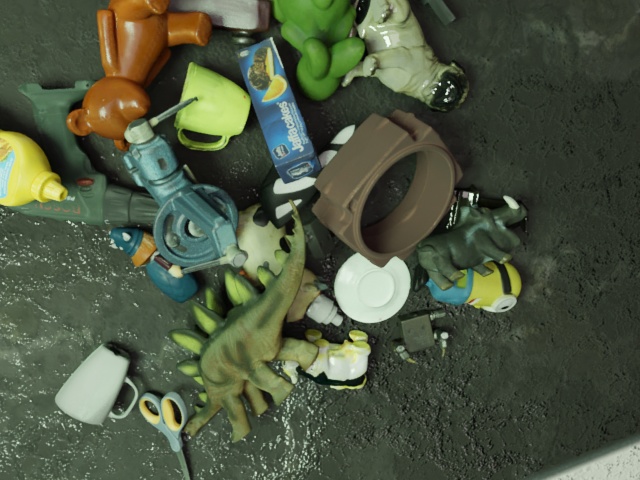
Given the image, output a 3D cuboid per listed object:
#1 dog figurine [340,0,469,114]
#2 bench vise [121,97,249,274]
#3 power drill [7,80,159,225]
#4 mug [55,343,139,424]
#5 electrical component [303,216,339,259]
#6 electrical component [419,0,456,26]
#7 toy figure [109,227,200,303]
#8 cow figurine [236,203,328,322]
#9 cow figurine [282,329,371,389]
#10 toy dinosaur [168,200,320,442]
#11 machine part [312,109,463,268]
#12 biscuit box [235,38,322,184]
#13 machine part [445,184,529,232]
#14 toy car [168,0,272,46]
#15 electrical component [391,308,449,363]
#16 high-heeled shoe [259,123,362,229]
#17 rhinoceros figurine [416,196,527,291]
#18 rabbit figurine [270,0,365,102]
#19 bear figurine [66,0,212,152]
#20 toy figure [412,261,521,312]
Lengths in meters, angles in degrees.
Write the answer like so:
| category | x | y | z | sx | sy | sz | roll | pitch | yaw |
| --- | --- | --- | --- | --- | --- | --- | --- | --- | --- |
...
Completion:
| category | x | y | z | sx | sy | sz | roll | pitch | yaw |
| --- | --- | --- | --- | --- | --- | --- | --- | --- | --- |
| dog figurine | 0.142 | -0.290 | 0.809 | 0.190 | 0.121 | 0.172 | 4 | 104 | -24 |
| bench vise | -0.166 | -0.045 | 0.694 | 0.129 | 0.241 | 0.223 | -24 | 128 | -26 |
| power drill | -0.337 | -0.123 | 0.774 | 0.232 | 0.086 | 0.207 | -2 | 109 | -5 |
| mug | -0.333 | 0.223 | 0.835 | 0.109 | 0.081 | 0.107 | 30 | 85 | -9 |
| electrical component | -0.002 | -0.003 | 0.841 | 0.021 | 0.094 | 0.063 | -14 | 106 | 35 |
| electrical component | 0.171 | -0.383 | 0.797 | 0.048 | 0.075 | 0.119 | -44 | 100 | 2 |
| toy figure | -0.253 | 0.032 | 0.820 | 0.064 | 0.058 | 0.154 | -35 | 108 | 23 |
| cow figurine | -0.068 | 0.035 | 0.839 | 0.127 | 0.085 | 0.194 | -18 | 99 | -3 |
| cow figurine | -0.002 | 0.202 | 0.889 | 0.167 | 0.068 | 0.098 | 2 | 106 | -8 |
| toy dinosaur | -0.110 | 0.149 | 0.788 | 0.198 | 0.105 | 0.471 | 39 | 119 | 1 |
| machine part | 0.104 | -0.070 | 0.793 | 0.201 | 0.087 | 0.200 | -50 | 137 | 2 |
| biscuit box | -0.059 | -0.182 | 0.756 | 0.059 | 0.062 | 0.203 | -21 | 70 | 1 |
| machine part | 0.282 | -0.047 | 0.897 | 0.139 | 0.039 | 0.084 | 7 | 95 | -8 |
| toy car | -0.171 | -0.329 | 0.766 | 0.202 | 0.053 | 0.089 | 4 | 105 | -5 |
| electrical component | 0.172 | 0.164 | 0.916 | 0.102 | 0.045 | 0.078 | -9 | 103 | -7 |
| high-heeled shoe | 0.032 | -0.094 | 0.806 | 0.249 | 0.086 | 0.145 | -4 | 88 | -12 |
| rhinoceros figurine | 0.238 | 0.001 | 0.830 | 0.190 | 0.073 | 0.112 | -25 | 70 | -13 |
| rabbit figurine | 0.007 | -0.281 | 0.767 | 0.121 | 0.159 | 0.170 | -12 | 118 | -16 |
| bear figurine | -0.236 | -0.215 | 0.690 | 0.132 | 0.120 | 0.195 | 7 | 81 | 30 |
| toy figure | 0.247 | 0.067 | 0.893 | 0.180 | 0.082 | 0.089 | 13 | 93 | -7 |
